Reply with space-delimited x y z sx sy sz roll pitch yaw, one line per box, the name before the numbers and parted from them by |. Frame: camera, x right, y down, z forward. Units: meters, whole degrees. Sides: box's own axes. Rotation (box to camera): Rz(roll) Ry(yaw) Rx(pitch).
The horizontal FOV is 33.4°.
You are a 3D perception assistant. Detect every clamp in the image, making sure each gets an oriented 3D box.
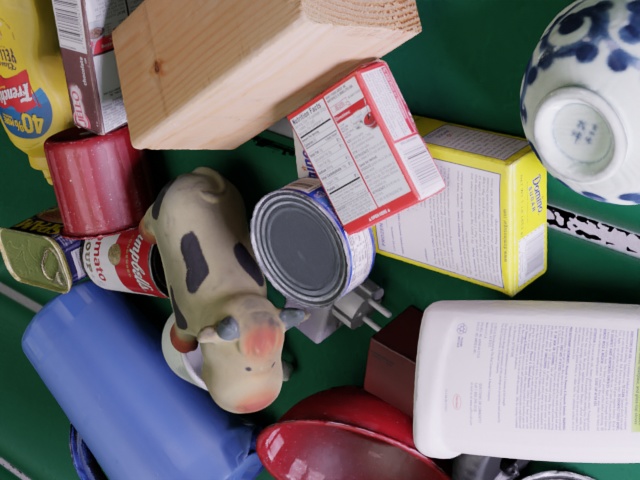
clamp | 0.108 0.166 0.731 0.039 0.120 0.171 31 130 32

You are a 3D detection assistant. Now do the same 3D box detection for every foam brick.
foam brick | 0.078 0.093 0.759 0.078 0.051 0.053 30 132 29

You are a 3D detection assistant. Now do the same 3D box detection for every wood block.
wood block | -0.043 -0.134 0.680 0.207 0.090 0.091 -24 75 50

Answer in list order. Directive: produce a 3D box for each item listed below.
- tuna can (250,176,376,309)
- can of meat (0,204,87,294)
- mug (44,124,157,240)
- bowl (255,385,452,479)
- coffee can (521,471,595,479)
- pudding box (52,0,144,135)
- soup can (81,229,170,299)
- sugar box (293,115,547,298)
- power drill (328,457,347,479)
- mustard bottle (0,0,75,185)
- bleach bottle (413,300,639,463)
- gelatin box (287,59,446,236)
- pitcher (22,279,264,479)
tuna can | -0.005 0.001 0.720 0.086 0.033 0.086 22 126 33
can of meat | -0.233 0.002 0.988 0.102 0.083 0.057 9 121 42
mug | -0.187 -0.057 0.909 0.117 0.093 0.081 -135 32 -69
bowl | 0.035 0.158 0.815 0.162 0.055 0.162 14 145 10
coffee can | 0.158 0.244 0.738 0.103 0.102 0.140 33 135 26
pudding box | -0.148 -0.147 0.798 0.039 0.089 0.113 22 129 33
soup can | -0.151 0.014 0.925 0.102 0.068 0.068 4 118 44
sugar box | 0.062 -0.033 0.697 0.176 0.048 0.093 21 128 40
power drill | -0.004 0.260 0.949 0.188 0.057 0.184 -22 97 51
mustard bottle | -0.250 -0.137 0.933 0.096 0.058 0.191 13 125 34
bleach bottle | 0.180 0.088 0.610 0.251 0.068 0.102 2 86 32
gelatin box | 0.028 -0.056 0.659 0.073 0.030 0.089 -27 89 50
pitcher | -0.174 0.162 0.999 0.243 0.149 0.145 48 159 16
